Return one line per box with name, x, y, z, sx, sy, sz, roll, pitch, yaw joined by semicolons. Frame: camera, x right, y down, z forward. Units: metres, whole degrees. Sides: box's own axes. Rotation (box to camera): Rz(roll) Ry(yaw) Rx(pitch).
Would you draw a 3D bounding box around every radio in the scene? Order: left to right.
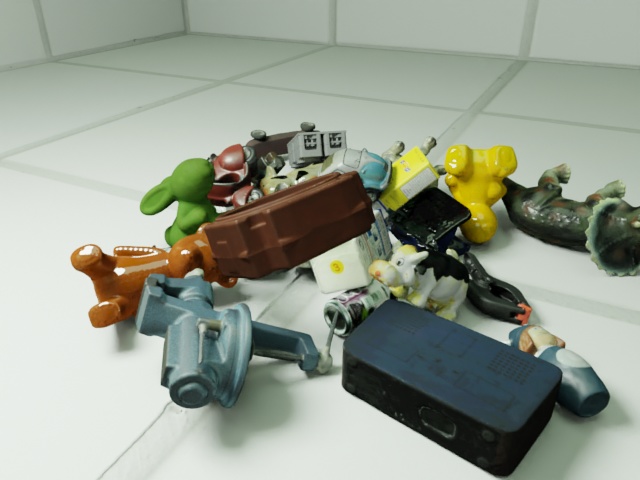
radio;0.143;0.160;0.625;0.230;0.073;0.131;20;35;35

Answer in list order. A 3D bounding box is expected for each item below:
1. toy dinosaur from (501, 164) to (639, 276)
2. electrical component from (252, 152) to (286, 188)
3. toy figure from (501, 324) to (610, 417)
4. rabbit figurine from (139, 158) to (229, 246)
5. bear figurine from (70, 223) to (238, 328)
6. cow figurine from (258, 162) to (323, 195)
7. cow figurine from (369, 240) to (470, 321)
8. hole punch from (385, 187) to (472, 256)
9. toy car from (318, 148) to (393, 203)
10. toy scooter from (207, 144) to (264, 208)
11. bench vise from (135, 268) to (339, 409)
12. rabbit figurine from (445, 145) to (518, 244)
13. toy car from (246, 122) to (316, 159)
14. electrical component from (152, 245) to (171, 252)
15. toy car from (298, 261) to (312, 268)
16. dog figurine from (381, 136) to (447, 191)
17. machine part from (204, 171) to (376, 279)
toy dinosaur;0.431;-0.049;0.970;0.405;0.131;0.192;18;32;40
electrical component;-0.115;-0.148;1.170;0.078;0.102;0.045;-7;63;-51
toy figure;0.286;0.149;0.662;0.064;0.058;0.155;31;14;-27
rabbit figurine;-0.221;-0.066;0.937;0.159;0.170;0.121;9;29;15
bear figurine;-0.225;0.044;0.765;0.196;0.120;0.132;-18;-9;-4
cow figurine;-0.043;-0.115;1.115;0.127;0.085;0.195;20;31;36
cow figurine;0.143;0.045;0.737;0.167;0.098;0.068;29;2;-41
hole punch;0.193;-0.015;0.940;0.116;0.092;0.142;-30;47;-13
toy car;0.050;-0.117;1.006;0.162;0.102;0.109;-25;31;33
toy scooter;-0.183;-0.115;1.045;0.135;0.075;0.184;-8;51;-9
bench vise;-0.102;0.120;0.663;0.240;0.128;0.224;13;14;-20
rabbit figurine;0.281;-0.073;0.988;0.122;0.173;0.162;0;-16;-1
toy car;-0.092;-0.241;1.339;0.202;0.089;0.053;-17;37;-26
electrical component;-0.216;0.038;0.874;0.119;0.047;0.075;-5;30;-10
toy car;-0.002;-0.003;0.924;0.074;0.056;0.202;8;22;14
dog figurine;0.172;-0.105;1.100;0.172;0.121;0.190;-20;33;37
machine part;-0.044;-0.024;0.741;0.201;0.087;0.201;-24;9;-27
